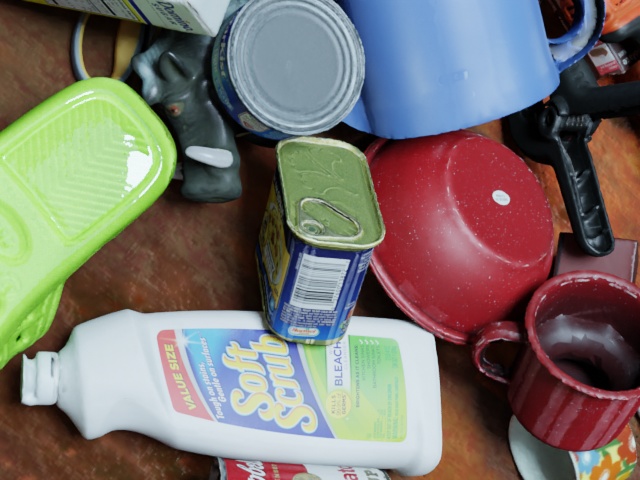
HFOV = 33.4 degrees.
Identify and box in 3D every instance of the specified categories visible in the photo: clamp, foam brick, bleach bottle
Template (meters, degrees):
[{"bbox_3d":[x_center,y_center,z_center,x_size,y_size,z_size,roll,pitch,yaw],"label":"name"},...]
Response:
[{"bbox_3d":[0.173,-0.085,0.709,0.039,0.120,0.171,8,37,-30],"label":"clamp"},{"bbox_3d":[0.190,0.030,0.735,0.051,0.078,0.053,7,81,18],"label":"foam brick"},{"bbox_3d":[-0.053,0.094,0.651,0.250,0.068,0.102,3,75,-18],"label":"bleach bottle"}]

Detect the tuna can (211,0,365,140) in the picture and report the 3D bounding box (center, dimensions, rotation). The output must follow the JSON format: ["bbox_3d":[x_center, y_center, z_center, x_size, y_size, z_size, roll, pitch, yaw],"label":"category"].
[{"bbox_3d":[-0.019,-0.101,0.618,0.086,0.034,0.086,1,87,-25],"label":"tuna can"}]

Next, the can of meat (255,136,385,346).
[{"bbox_3d":[-0.004,0.001,0.643,0.057,0.084,0.102,5,39,-14],"label":"can of meat"}]

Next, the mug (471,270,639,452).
[{"bbox_3d":[0.153,0.078,0.668,0.117,0.081,0.093,8,51,-1],"label":"mug"}]

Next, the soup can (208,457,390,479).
[{"bbox_3d":[-0.013,0.165,0.624,0.102,0.069,0.068,6,81,-12],"label":"soup can"}]

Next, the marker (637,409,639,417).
[{"bbox_3d":[0.231,0.101,0.780,0.020,0.020,0.121,-25,92,-22],"label":"marker"}]

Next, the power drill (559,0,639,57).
[{"bbox_3d":[0.278,-0.147,0.773,0.184,0.057,0.187,-33,99,-19],"label":"power drill"}]

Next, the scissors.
[{"bbox_3d":[-0.099,-0.181,0.694,0.096,0.016,0.201,23,77,-18],"label":"scissors"}]

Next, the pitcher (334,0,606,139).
[{"bbox_3d":[0.071,-0.195,0.660,0.149,0.145,0.243,-32,114,-43],"label":"pitcher"}]

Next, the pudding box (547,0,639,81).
[{"bbox_3d":[0.231,-0.187,0.806,0.113,0.039,0.090,-38,99,-20],"label":"pudding box"}]

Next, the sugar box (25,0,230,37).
[{"bbox_3d":[-0.127,-0.179,0.615,0.176,0.048,0.093,13,76,23],"label":"sugar box"}]

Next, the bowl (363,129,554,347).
[{"bbox_3d":[0.101,-0.014,0.697,0.161,0.055,0.162,18,56,-29],"label":"bowl"}]
